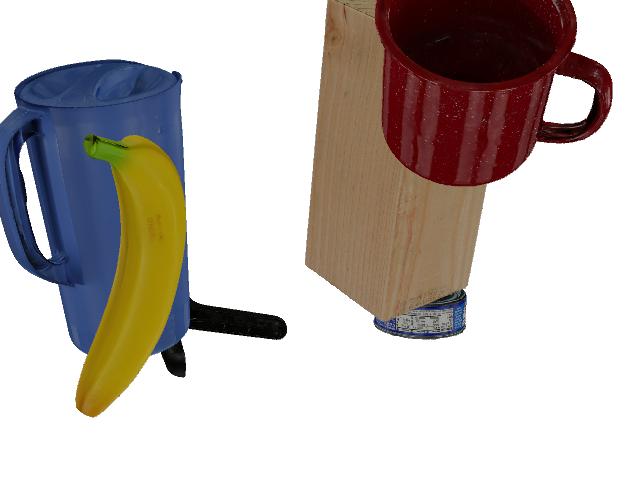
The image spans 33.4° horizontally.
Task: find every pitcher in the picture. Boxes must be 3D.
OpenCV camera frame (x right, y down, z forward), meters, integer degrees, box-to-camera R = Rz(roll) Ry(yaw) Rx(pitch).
[{"bbox_3d":[-0.182,-0.021,0.900,0.149,0.243,0.145,-5,25,-5],"label":"pitcher"}]

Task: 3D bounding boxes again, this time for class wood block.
[{"bbox_3d":[0.057,-0.062,0.730,0.090,0.206,0.091,-19,39,-35],"label":"wood block"}]

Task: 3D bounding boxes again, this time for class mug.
[{"bbox_3d":[0.083,-0.078,0.521,0.117,0.093,0.081,14,-33,10],"label":"mug"}]

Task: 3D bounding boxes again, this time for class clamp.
[{"bbox_3d":[-0.163,0.084,1.129,0.210,0.036,0.164,18,21,28],"label":"clamp"}]

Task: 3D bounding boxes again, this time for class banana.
[{"bbox_3d":[-0.109,0.015,0.607,0.069,0.198,0.037,-18,43,-33],"label":"banana"}]

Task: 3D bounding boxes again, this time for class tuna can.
[{"bbox_3d":[0.092,0.062,0.987,0.086,0.034,0.086,1,14,0],"label":"tuna can"}]
